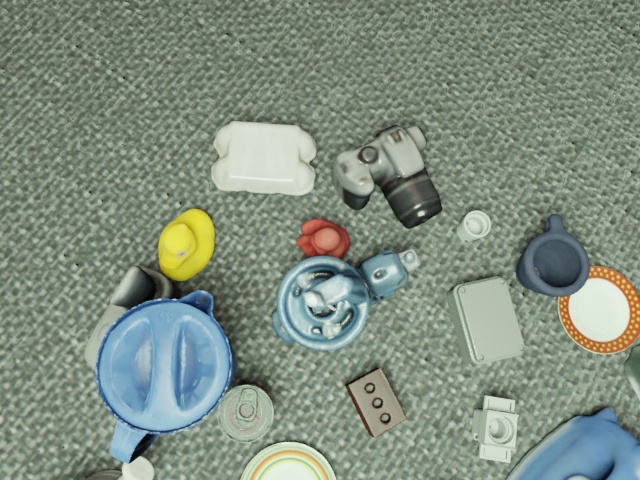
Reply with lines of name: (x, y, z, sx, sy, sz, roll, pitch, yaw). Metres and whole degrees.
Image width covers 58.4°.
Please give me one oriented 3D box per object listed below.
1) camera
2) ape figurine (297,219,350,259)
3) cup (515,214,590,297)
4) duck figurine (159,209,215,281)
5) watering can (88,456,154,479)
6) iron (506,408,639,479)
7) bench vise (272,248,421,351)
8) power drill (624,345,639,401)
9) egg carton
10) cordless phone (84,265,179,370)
camera: (0.107, -0.083, 0.824, 0.143, 0.101, 0.137, -26, 80, -9)
ape figurine: (0.007, 0.003, 0.801, 0.076, 0.092, 0.078, -6, 78, -5)
cup: (0.320, 0.028, 0.818, 0.091, 0.095, 0.118, 5, 77, -3)
duck figurine: (-0.188, 0.001, 0.790, 0.077, 0.086, 0.105, 23, 77, 1)
watering can: (-0.265, 0.324, 0.655, 0.101, 0.194, 0.173, 21, 77, 1)
iron: (0.324, 0.330, 0.726, 0.258, 0.141, 0.118, -35, 82, -11)
bench vise: (0.030, 0.052, 0.726, 0.121, 0.219, 0.207, 45, 78, 6)
power drill: (0.500, 0.191, 0.737, 0.076, 0.208, 0.229, -23, 80, -9)
egg carton: (-0.081, -0.117, 0.833, 0.150, 0.069, 0.107, 2, 77, -4)
cordless phone: (-0.247, 0.097, 0.713, 0.094, 0.185, 0.148, 25, 77, 2)
